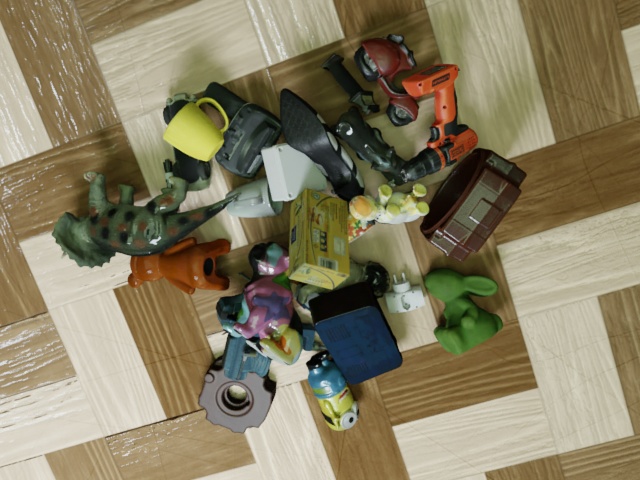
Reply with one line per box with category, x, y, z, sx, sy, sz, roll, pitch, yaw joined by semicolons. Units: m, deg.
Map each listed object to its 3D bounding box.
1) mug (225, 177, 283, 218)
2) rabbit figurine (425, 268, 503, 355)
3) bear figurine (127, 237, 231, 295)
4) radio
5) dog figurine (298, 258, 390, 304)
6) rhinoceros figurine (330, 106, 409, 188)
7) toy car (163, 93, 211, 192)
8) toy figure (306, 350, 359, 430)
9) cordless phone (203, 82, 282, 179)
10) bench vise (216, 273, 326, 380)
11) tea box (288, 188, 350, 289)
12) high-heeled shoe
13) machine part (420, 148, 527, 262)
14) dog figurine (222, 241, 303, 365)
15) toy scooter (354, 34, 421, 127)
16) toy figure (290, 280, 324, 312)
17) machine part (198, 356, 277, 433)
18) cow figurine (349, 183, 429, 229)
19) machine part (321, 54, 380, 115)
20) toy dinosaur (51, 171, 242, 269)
mug;-0.143;-0.078;1.102;0.107;0.109;0.080;-10;104;20
rabbit figurine;0.289;0.128;1.099;0.159;0.121;0.170;-28;83;6
bear figurine;-0.305;0.053;1.145;0.196;0.132;0.120;0;91;25
radio;0.078;0.193;1.097;0.131;0.073;0.229;-22;131;7
dog figurine;0.041;0.048;1.128;0.190;0.121;0.172;-1;62;-28
rhinoceros figurine;0.107;-0.181;1.051;0.190;0.112;0.073;39;97;-23
toy car;-0.272;-0.200;1.111;0.074;0.056;0.201;-5;99;12
toy figure;0.026;0.329;1.173;0.082;0.089;0.180;-31;101;-20
cordless phone;-0.183;-0.226;1.097;0.184;0.089;0.146;36;104;9
bench vise;-0.106;0.194;1.144;0.240;0.129;0.223;10;87;-22
tea box;-0.002;-0.003;1.011;0.098;0.170;0.068;18;143;-24
high-heeled shoe;0.013;-0.186;1.052;0.086;0.145;0.248;-23;95;28
machine part;0.279;-0.071;1.012;0.087;0.201;0.201;33;102;-3
dog figurine;-0.078;0.109;1.047;0.191;0.108;0.219;35;72;-12
toy scooter;0.160;-0.324;1.039;0.135;0.075;0.183;-33;99;10
toy figure;-0.039;0.112;1.152;0.154;0.057;0.064;21;70;2
machine part;-0.187;0.347;1.210;0.179;0.056;0.179;1;103;4
cow figurine;0.124;-0.062;1.061;0.167;0.098;0.068;-5;74;-22
machine part;0.063;-0.302;1.057;0.139;0.084;0.039;51;124;3
toy dinosaur;-0.365;-0.028;1.071;0.405;0.131;0.192;4;79;18
